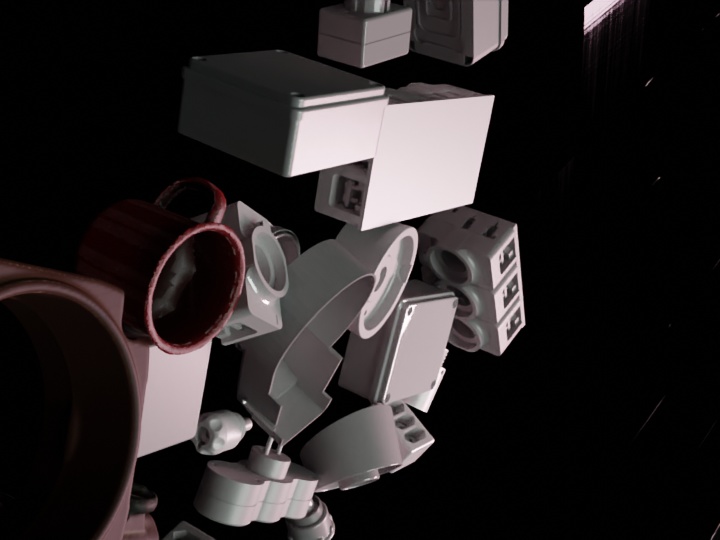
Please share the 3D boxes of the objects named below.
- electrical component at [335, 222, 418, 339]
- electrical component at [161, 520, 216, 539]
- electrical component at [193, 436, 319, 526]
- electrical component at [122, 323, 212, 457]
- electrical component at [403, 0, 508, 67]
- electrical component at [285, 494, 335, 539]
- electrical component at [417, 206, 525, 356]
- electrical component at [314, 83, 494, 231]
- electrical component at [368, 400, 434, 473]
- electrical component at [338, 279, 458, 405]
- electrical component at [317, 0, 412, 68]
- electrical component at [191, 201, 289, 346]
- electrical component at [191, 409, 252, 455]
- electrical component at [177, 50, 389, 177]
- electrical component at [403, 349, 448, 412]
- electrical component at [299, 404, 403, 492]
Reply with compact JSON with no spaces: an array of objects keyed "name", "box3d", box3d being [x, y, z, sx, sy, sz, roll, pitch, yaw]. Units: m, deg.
[{"name":"electrical component","box3d":[0.000,0.000,0.959,0.108,0.060,0.108,-54,160,-31]},{"name":"electrical component","box3d":[-0.150,0.266,0.909,0.066,0.047,0.076,-40,139,-39]},{"name":"electrical component","box3d":[-0.084,0.179,0.953,0.138,0.052,0.073,15,96,-59]},{"name":"electrical component","box3d":[-0.160,0.083,0.779,0.100,0.048,0.099,-12,118,-55]},{"name":"electrical component","box3d":[0.084,-0.243,0.930,0.057,0.078,0.113,-38,138,-36]},{"name":"electrical component","box3d":[-0.052,0.238,1.049,0.048,0.048,0.062,-42,134,-37]},{"name":"electrical component","box3d":[0.115,0.012,1.124,0.061,0.089,0.150,-48,143,-31]},{"name":"electrical component","box3d":[0.039,-0.107,0.961,0.186,0.060,0.105,-17,122,-53]},{"name":"electrical component","box3d":[0.024,0.180,1.119,0.047,0.065,0.076,-13,149,-54]},{"name":"electrical component","box3d":[0.039,0.070,1.073,0.109,0.056,0.108,-6,113,-56]},{"name":"electrical component","box3d":[0.005,-0.208,0.858,0.066,0.047,0.076,-29,132,-47]},{"name":"electrical component","box3d":[-0.090,0.002,0.789,0.050,0.056,0.089,36,41,-59]},{"name":"electrical component","box3d":[-0.112,0.133,0.898,0.061,0.035,0.035,-4,112,-60]},{"name":"electrical component","box3d":[-0.055,-0.113,0.764,0.109,0.109,0.056,-20,128,-51]},{"name":"electrical component","box3d":[0.069,0.107,1.156,0.043,0.043,0.081,33,81,-59]},{"name":"electrical component","box3d":[-0.008,0.176,1.039,0.099,0.099,0.064,9,60,-59]}]
